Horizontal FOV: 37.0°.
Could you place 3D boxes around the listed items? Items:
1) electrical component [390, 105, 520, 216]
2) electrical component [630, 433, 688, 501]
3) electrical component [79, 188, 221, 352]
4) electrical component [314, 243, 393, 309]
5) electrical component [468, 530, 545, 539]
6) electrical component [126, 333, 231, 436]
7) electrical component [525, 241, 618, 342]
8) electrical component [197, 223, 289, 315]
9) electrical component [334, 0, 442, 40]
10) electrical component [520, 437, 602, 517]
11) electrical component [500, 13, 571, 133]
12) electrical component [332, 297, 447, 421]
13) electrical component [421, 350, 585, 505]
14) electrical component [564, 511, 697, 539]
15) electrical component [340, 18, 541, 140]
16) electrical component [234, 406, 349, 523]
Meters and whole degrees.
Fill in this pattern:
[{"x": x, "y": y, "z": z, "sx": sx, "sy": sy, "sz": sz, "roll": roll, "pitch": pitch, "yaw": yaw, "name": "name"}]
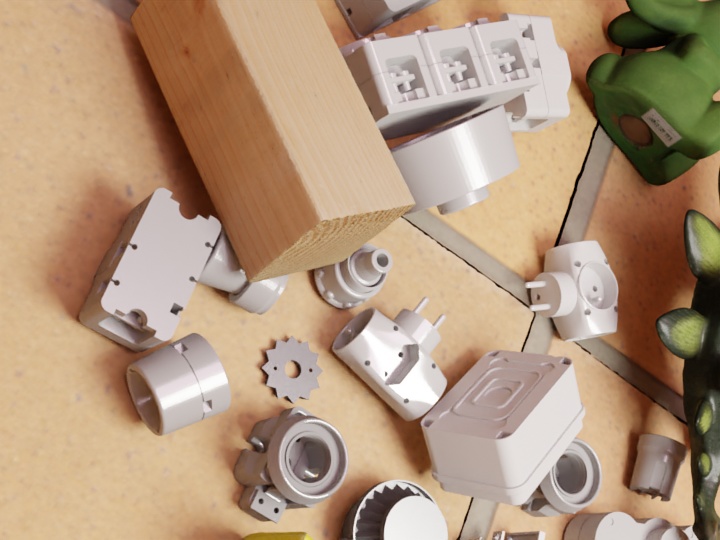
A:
[{"x": 0.068, "y": -0.076, "z": 0.811, "sx": 0.108, "sy": 0.108, "sz": 0.060, "roll": -27, "pitch": 99, "yaw": -34, "name": "electrical component"}, {"x": 0.247, "y": 0.165, "z": 0.895, "sx": 0.040, "sy": 0.040, "sz": 0.046, "roll": 29, "pitch": 69, "yaw": -22, "name": "electrical component"}, {"x": -0.137, "y": 0.002, "z": 0.693, "sx": 0.050, "sy": 0.056, "sz": 0.089, "roll": 31, "pitch": 63, "yaw": -21, "name": "electrical component"}, {"x": 0.000, "y": 0.000, "z": 0.773, "sx": 0.048, "sy": 0.062, "sz": 0.048, "roll": 9, "pitch": 73, "yaw": -30, "name": "electrical component"}, {"x": 0.104, "y": 0.228, "z": 0.789, "sx": 0.064, "sy": 0.042, "sz": 0.081, "roll": 24, "pitch": 65, "yaw": -20, "name": "electrical component"}, {"x": -0.117, "y": 0.074, "z": 0.687, "sx": 0.047, "sy": 0.055, "sz": 0.055, "roll": -23, "pitch": 90, "yaw": -30, "name": "electrical component"}, {"x": 0.168, "y": 0.019, "z": 0.881, "sx": 0.079, "sy": 0.044, "sz": 0.077, "roll": -4, "pitch": 80, "yaw": -32, "name": "electrical component"}, {"x": -0.082, "y": 0.000, "z": 0.733, "sx": 0.055, "sy": 0.045, "sz": 0.045, "roll": 32, "pitch": 63, "yaw": -21, "name": "electrical component"}, {"x": 0.004, "y": -0.293, "z": 0.854, "sx": 0.105, "sy": 0.060, "sz": 0.186, "roll": -33, "pitch": 95, "yaw": -33, "name": "electrical component"}, {"x": 0.147, "y": 0.157, "z": 0.825, "sx": 0.078, "sy": 0.057, "sz": 0.058, "roll": 33, "pitch": 63, "yaw": -20, "name": "electrical component"}, {"x": 0.139, "y": -0.165, "z": 0.909, "sx": 0.056, "sy": 0.050, "sz": 0.089, "roll": -4, "pitch": 80, "yaw": -32, "name": "electrical component"}, {"x": 0.032, "y": 0.055, "z": 0.785, "sx": 0.077, "sy": 0.043, "sz": 0.079, "roll": 45, "pitch": 71, "yaw": -14, "name": "electrical component"}, {"x": 0.106, "y": 0.113, "z": 0.784, "sx": 0.113, "sy": 0.078, "sz": 0.057, "roll": -39, "pitch": 122, "yaw": -44, "name": "electrical component"}, {"x": 0.238, "y": 0.223, "z": 0.852, "sx": 0.138, "sy": 0.074, "sz": 0.052, "roll": 15, "pitch": 70, "yaw": -28, "name": "electrical component"}, {"x": 0.048, "y": -0.145, "z": 0.824, "sx": 0.150, "sy": 0.089, "sz": 0.061, "roll": -17, "pitch": 86, "yaw": -33, "name": "electrical component"}, {"x": -0.044, "y": 0.127, "z": 0.716, "sx": 0.058, "sy": 0.057, "sz": 0.078, "roll": 36, "pitch": 62, "yaw": -19, "name": "electrical component"}]
